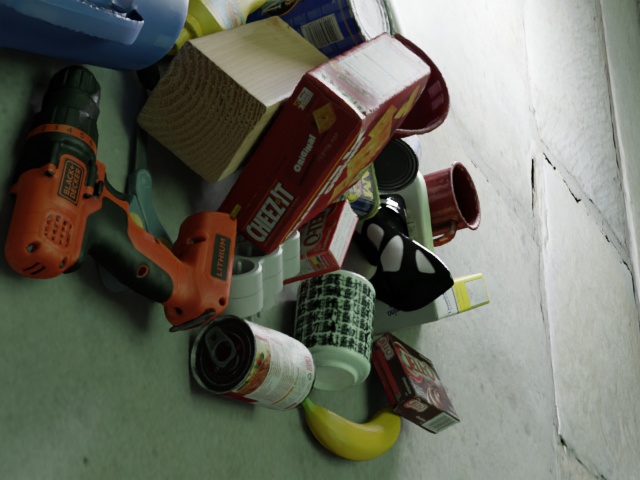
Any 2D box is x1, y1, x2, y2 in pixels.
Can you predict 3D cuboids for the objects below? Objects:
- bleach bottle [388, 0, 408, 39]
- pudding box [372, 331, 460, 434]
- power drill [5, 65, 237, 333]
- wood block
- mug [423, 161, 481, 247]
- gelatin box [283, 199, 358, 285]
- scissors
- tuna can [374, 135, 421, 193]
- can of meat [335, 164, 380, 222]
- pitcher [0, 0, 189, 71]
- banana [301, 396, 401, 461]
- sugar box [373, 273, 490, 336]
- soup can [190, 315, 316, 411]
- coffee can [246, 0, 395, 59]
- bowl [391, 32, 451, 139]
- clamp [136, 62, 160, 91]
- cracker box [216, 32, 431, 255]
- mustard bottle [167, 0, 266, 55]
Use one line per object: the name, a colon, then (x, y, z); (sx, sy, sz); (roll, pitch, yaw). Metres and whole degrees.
bleach bottle: (0.057, -0.239, 1.316); (0.068, 0.103, 0.251); (-68, 141, -60)
pudding box: (0.105, 0.164, 1.211); (0.113, 0.039, 0.090); (40, 22, -50)
power drill: (-0.149, -0.025, 0.825); (0.187, 0.057, 0.184); (33, 48, -36)
wood block: (-0.067, -0.133, 0.974); (0.091, 0.090, 0.205); (39, 25, 4)
mug: (0.153, -0.038, 1.385); (0.093, 0.082, 0.117); (47, 38, -41)
gelatin box: (-0.007, 0.001, 1.078); (0.030, 0.073, 0.089); (58, 32, -28)
scissors: (-0.142, -0.032, 0.906); (0.096, 0.016, 0.201); (46, 39, -37)
tuna can: (0.078, -0.100, 1.275); (0.086, 0.086, 0.033); (58, 30, -29)
can of meat: (0.016, -0.074, 1.181); (0.083, 0.058, 0.102); (13, 64, -56)
pitcher: (-0.194, -0.188, 0.757); (0.242, 0.145, 0.149); (6, 72, -62)
banana: (0.041, 0.195, 1.105); (0.197, 0.037, 0.069); (25, 54, -56)
sugar box: (0.128, 0.075, 1.269); (0.176, 0.093, 0.048); (-2, 77, -62)
soup can: (-0.057, 0.110, 0.936); (0.102, 0.069, 0.068); (29, 51, -54)
coffee can: (-0.007, -0.219, 1.121); (0.102, 0.140, 0.103); (37, 45, -49)
bowl: (0.066, -0.170, 1.221); (0.162, 0.055, 0.162); (14, 53, -20)
clamp: (-0.149, -0.256, 0.909); (0.210, 0.164, 0.036); (50, -10, -19)
cracker box: (0.010, -0.094, 0.998); (0.072, 0.164, 0.213); (38, 29, 5)
mustard bottle: (-0.110, -0.229, 1.021); (0.096, 0.058, 0.191); (51, 35, -22)
